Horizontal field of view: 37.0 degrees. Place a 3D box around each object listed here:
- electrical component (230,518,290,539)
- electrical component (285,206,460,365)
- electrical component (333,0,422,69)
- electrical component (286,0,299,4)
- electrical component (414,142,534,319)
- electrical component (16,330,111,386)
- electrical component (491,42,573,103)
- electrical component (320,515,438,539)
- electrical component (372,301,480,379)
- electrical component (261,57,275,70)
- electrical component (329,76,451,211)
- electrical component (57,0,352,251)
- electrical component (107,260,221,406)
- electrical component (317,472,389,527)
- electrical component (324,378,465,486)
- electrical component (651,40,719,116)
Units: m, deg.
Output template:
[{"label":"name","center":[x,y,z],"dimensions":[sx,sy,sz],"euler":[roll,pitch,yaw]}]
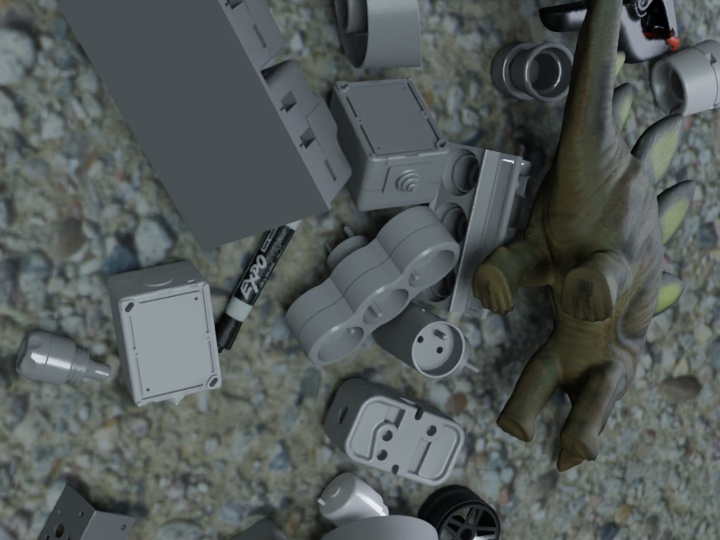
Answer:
[{"label":"electrical component","center":[-0.091,0.254,0.816],"dimensions":[0.113,0.057,0.078],"euler":[-30,111,-13]},{"label":"electrical component","center":[0.000,0.000,0.794],"dimensions":[0.138,0.073,0.052],"euler":[-40,152,10]},{"label":"electrical component","center":[0.017,-0.187,0.744],"dimensions":[0.064,0.099,0.099],"euler":[-10,105,-13]},{"label":"electrical component","center":[-0.072,-0.210,0.731],"dimensions":[0.077,0.043,0.079],"euler":[42,92,-23]},{"label":"electrical component","center":[0.086,-0.031,0.821],"dimensions":[0.063,0.079,0.121],"euler":[5,100,-45]},{"label":"electrical component","center":[-0.203,0.064,0.742],"dimensions":[0.061,0.035,0.035],"euler":[19,94,-27]},{"label":"electrical component","center":[0.131,-0.151,0.818],"dimensions":[0.045,0.055,0.045],"euler":[-5,103,-21]},{"label":"electrical component","center":[0.016,0.228,0.830],"dimensions":[0.099,0.064,0.099],"euler":[-6,126,-8]},{"label":"electrical component","center":[0.057,0.059,0.822],"dimensions":[0.079,0.077,0.043],"euler":[30,89,-25]},{"label":"electrical component","center":[-0.077,-0.138,0.746],"dimensions":[0.040,0.040,0.078],"euler":[-32,112,-13]},{"label":"electrical component","center":[0.019,-0.083,0.763],"dimensions":[0.062,0.096,0.061],"euler":[-8,142,-20]},{"label":"electrical component","center":[-0.095,-0.117,0.701],"dimensions":[0.105,0.060,0.186],"euler":[-16,114,29]},{"label":"electrical component","center":[-0.137,0.048,0.754],"dimensions":[0.062,0.061,0.096],"euler":[-12,113,-19]},{"label":"electrical component","center":[0.003,0.193,0.849],"dimensions":[0.040,0.040,0.078],"euler":[-49,114,-6]},{"label":"electrical component","center":[0.024,0.123,0.832],"dimensions":[0.095,0.059,0.053],"euler":[23,92,-24]},{"label":"electrical component","center":[0.271,-0.154,0.875],"dimensions":[0.047,0.055,0.055],"euler":[-20,108,-13]}]
